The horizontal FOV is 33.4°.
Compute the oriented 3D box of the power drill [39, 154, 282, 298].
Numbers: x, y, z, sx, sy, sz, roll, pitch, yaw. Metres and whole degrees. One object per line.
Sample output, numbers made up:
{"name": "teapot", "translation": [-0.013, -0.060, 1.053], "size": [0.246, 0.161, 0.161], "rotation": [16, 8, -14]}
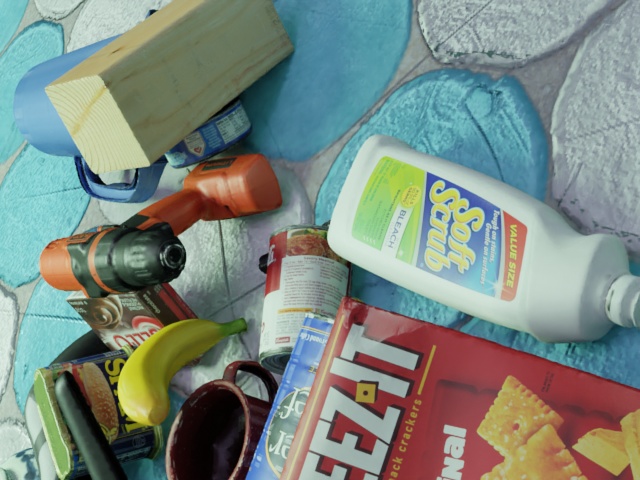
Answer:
{"name": "power drill", "translation": [-0.122, -0.013, 0.889], "size": [0.185, 0.187, 0.057], "rotation": [-2, 112, 48]}

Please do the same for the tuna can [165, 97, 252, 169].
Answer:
{"name": "tuna can", "translation": [-0.107, -0.099, 0.991], "size": [0.086, 0.034, 0.086], "rotation": [-23, 16, 7]}

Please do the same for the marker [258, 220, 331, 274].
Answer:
{"name": "marker", "translation": [-0.006, 0.001, 0.875], "size": [0.121, 0.020, 0.020], "rotation": [-28, 51, 36]}

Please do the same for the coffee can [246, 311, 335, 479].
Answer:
{"name": "coffee can", "translation": [0.014, 0.131, 0.718], "size": [0.103, 0.102, 0.140], "rotation": [12, 79, 49]}

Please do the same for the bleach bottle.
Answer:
{"name": "bleach bottle", "translation": [0.115, 0.001, 0.712], "size": [0.251, 0.068, 0.102], "rotation": [21, 87, 48]}

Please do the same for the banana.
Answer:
{"name": "banana", "translation": [-0.119, 0.097, 0.829], "size": [0.070, 0.037, 0.197], "rotation": [-18, 12, 19]}

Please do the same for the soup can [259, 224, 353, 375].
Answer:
{"name": "soup can", "translation": [-0.009, 0.048, 0.816], "size": [0.069, 0.068, 0.102], "rotation": [-18, 58, 41]}

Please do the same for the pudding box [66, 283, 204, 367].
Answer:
{"name": "pudding box", "translation": [-0.159, 0.070, 0.946], "size": [0.114, 0.090, 0.039], "rotation": [-5, 39, 47]}

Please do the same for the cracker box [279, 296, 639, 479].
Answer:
{"name": "cracker box", "translation": [0.089, 0.140, 0.586], "size": [0.214, 0.072, 0.164], "rotation": [17, 82, 19]}

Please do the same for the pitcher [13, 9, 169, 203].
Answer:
{"name": "pitcher", "translation": [-0.224, -0.133, 1.108], "size": [0.243, 0.145, 0.149], "rotation": [3, 45, 52]}

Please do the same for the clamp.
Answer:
{"name": "clamp", "translation": [-0.134, 0.212, 0.853], "size": [0.164, 0.036, 0.210], "rotation": [2, 87, 3]}

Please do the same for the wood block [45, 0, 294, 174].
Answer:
{"name": "wood block", "translation": [-0.131, -0.155, 0.961], "size": [0.091, 0.090, 0.205], "rotation": [-2, 34, 46]}

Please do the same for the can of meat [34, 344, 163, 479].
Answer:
{"name": "can of meat", "translation": [-0.193, 0.149, 0.921], "size": [0.102, 0.083, 0.058], "rotation": [66, 149, 23]}

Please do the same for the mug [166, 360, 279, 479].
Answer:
{"name": "mug", "translation": [-0.054, 0.148, 0.799], "size": [0.093, 0.081, 0.117], "rotation": [-23, 55, 39]}
